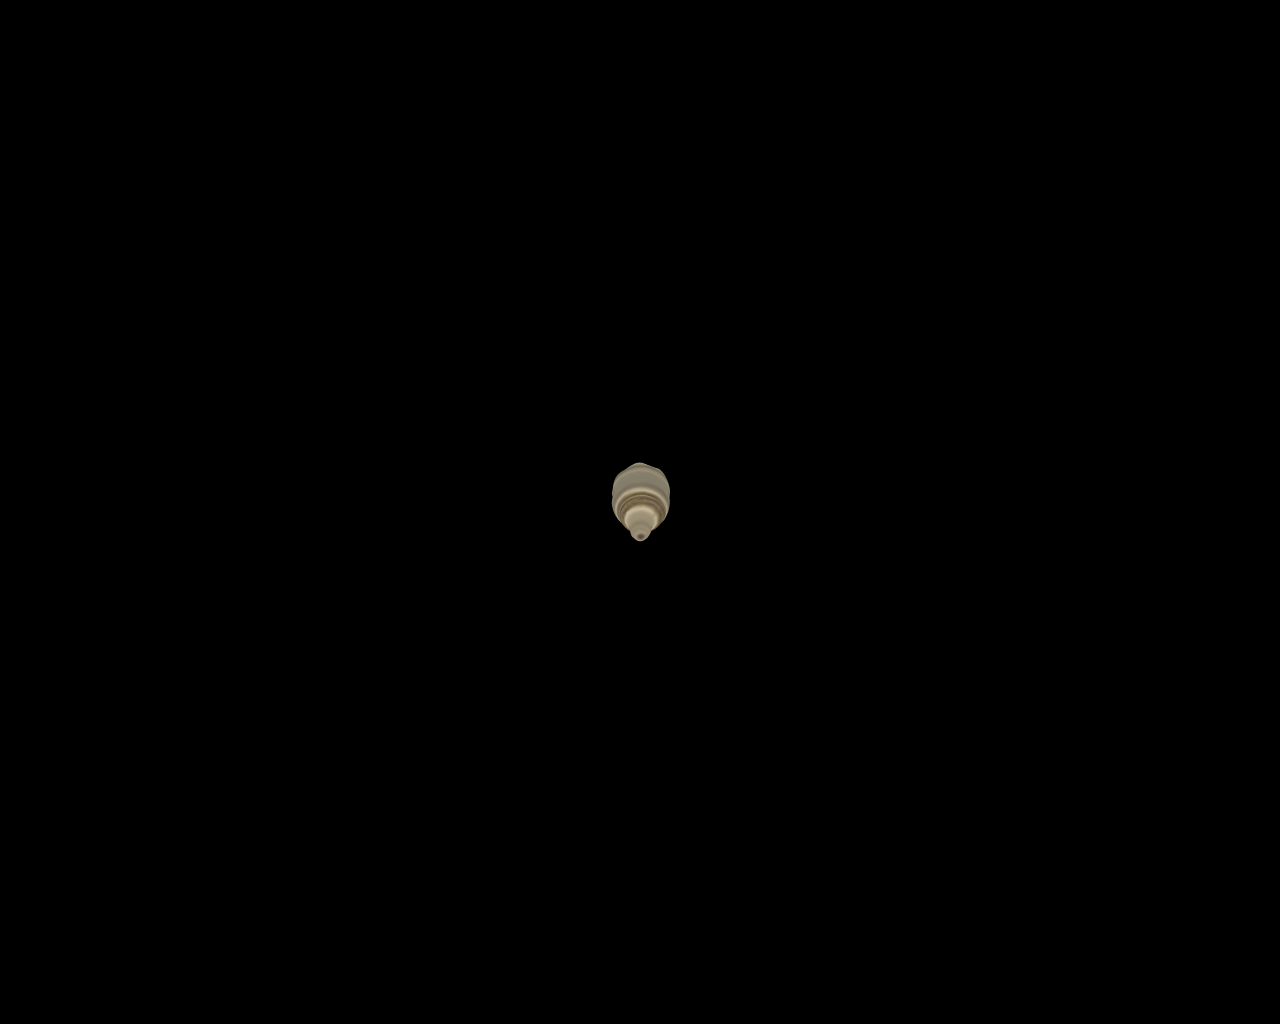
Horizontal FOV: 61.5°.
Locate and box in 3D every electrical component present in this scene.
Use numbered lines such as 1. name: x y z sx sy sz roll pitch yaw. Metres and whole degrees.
1. electrical component: 0.001 -0.003 0.650 0.035 0.035 0.061 0 34 0
